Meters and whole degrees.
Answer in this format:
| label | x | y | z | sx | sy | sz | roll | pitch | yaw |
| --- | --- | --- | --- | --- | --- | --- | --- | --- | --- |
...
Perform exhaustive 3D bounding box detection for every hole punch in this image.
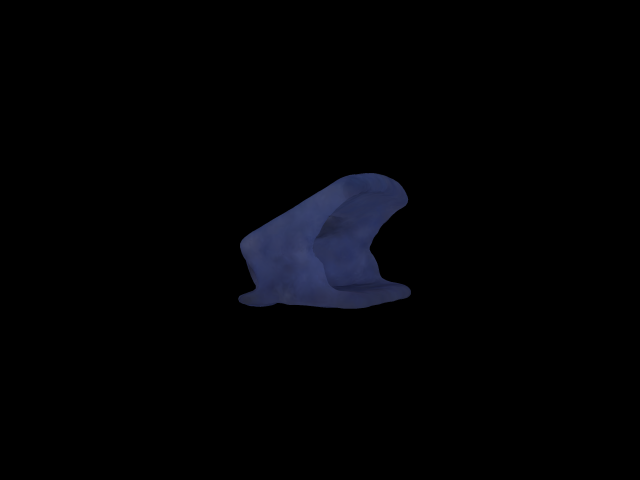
| label | x | y | z | sx | sy | sz | roll | pitch | yaw |
| --- | --- | --- | --- | --- | --- | --- | --- | --- | --- |
| hole punch | 0.004 | 0.001 | 0.400 | 0.100 | 0.091 | 0.109 | 0 | 0 | 29 |
